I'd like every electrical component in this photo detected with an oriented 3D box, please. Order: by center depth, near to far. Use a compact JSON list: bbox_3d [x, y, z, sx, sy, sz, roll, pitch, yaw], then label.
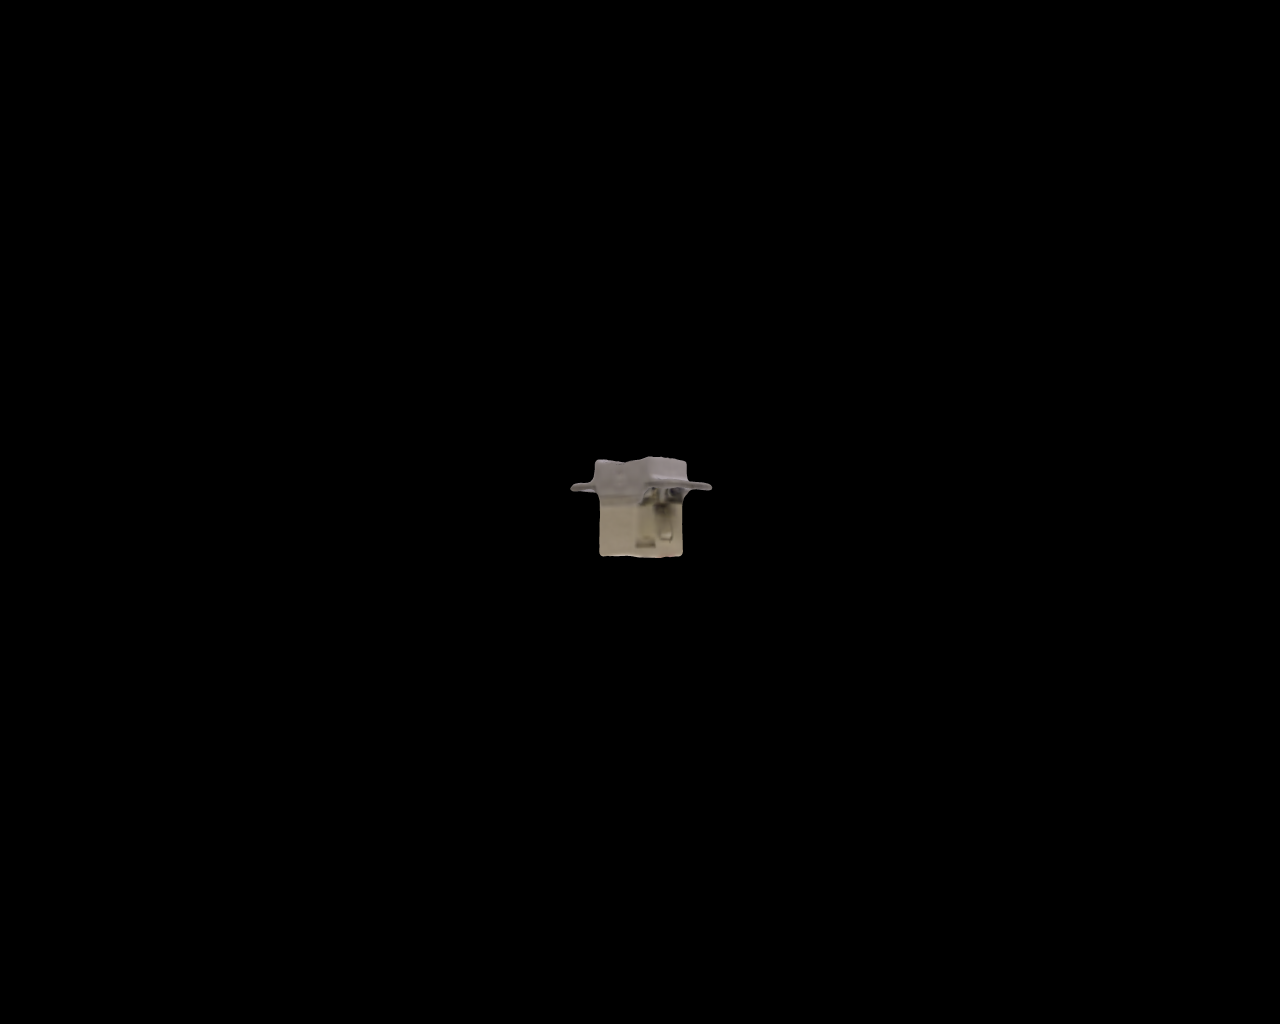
[{"bbox_3d":[0.001,-0.003,0.650,0.081,0.063,0.042,-2,-3,40],"label":"electrical component"}]
